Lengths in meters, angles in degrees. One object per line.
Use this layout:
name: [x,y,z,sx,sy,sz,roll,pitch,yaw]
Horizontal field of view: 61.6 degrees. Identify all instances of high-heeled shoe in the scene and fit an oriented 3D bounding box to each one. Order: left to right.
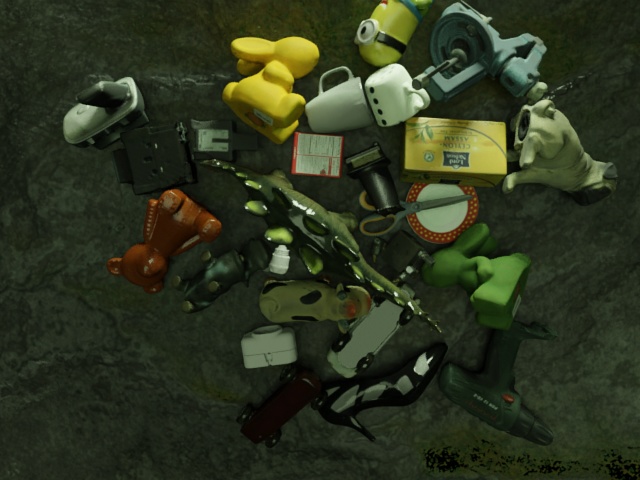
high-heeled shoe: [0.109,0.249,0.987,0.249,0.086,0.145,-45,62,-12]

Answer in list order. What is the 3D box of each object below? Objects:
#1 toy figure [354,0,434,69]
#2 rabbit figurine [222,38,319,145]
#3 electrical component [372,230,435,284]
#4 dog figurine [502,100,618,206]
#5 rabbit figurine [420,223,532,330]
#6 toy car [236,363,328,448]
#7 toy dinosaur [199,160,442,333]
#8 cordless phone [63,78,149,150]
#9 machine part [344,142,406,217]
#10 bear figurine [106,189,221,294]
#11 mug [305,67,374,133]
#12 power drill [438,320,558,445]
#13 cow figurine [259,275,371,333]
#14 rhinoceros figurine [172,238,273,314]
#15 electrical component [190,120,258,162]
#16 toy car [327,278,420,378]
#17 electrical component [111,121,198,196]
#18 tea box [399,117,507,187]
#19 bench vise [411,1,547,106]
toy figure: [0.133,-0.373,0.898,0.089,0.082,0.180,39,93,-2]
rabbit figurine: [-0.076,-0.273,0.912,0.162,0.122,0.173,32,81,8]
electrical component: [0.140,0.028,0.940,0.078,0.045,0.102,-49,65,21]
dog figurine: [0.410,-0.142,0.877,0.191,0.172,0.121,6,61,0]
rabbit figurine: [0.258,0.051,0.917,0.170,0.121,0.159,18,79,31]
toy car: [-0.071,0.301,0.978,0.089,0.053,0.202,39,116,-8]
toy dinosaur: [-0.002,-0.003,0.881,0.471,0.198,0.105,32,103,0]
cordless phone: [-0.371,-0.208,0.876,0.147,0.184,0.088,-28,99,4]
machine part: [0.097,-0.101,0.931,0.084,0.039,0.139,-24,68,-2]
bear figurine: [-0.275,0.010,0.927,0.120,0.132,0.196,38,89,-22]
mug: [0.027,-0.233,0.916,0.107,0.081,0.109,-18,100,12]
power drill: [0.346,0.241,0.966,0.232,0.086,0.207,21,104,2]
cow figurine: [-0.009,0.106,0.929,0.195,0.127,0.085,-1,100,5]
rhinoceros figurine: [-0.167,0.065,0.941,0.190,0.112,0.073,-35,66,17]
electrical component: [-0.166,-0.174,0.942,0.119,0.048,0.074,-2,97,1]
toy car: [0.096,0.158,0.965,0.073,0.056,0.201,42,89,1]
electrical component: [-0.293,-0.140,0.945,0.134,0.058,0.114,-13,94,2]
tea box: [0.223,-0.148,0.913,0.170,0.068,0.098,2,76,0]
bench vise: [0.246,-0.276,0.864,0.240,0.129,0.223,-35,87,-29]
